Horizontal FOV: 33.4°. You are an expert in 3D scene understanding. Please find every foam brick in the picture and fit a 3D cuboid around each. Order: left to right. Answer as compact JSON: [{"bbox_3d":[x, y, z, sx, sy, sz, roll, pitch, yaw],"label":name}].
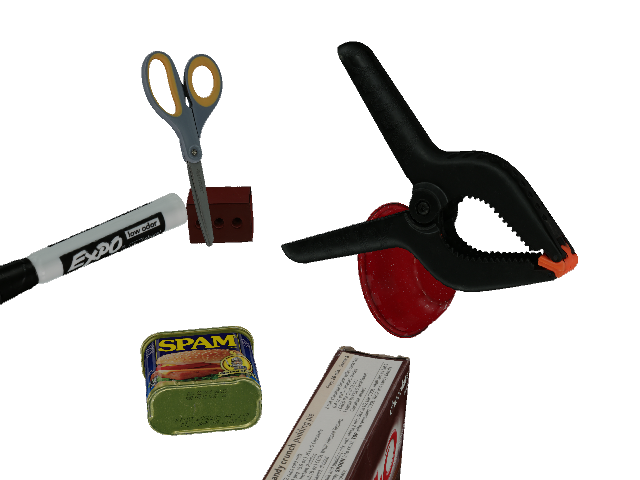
[{"bbox_3d":[-0.121,-0.031,1.286,0.078,0.053,0.051,-2,27,1],"label":"foam brick"}]

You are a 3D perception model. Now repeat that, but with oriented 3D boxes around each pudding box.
[{"bbox_3d":[0.007,0.113,0.467,0.039,0.090,0.113,10,29,13],"label":"pudding box"}]

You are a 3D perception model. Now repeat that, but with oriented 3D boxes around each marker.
[{"bbox_3d":[-0.126,0.004,0.573,0.120,0.020,0.020,-26,14,-32],"label":"marker"}]

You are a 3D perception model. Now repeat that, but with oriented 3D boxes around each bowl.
[{"bbox_3d":[0.114,0.032,1.241,0.055,0.162,0.161,-10,-6,40],"label":"bowl"}]

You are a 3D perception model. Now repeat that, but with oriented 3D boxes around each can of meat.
[{"bbox_3d":[-0.103,0.122,0.926,0.102,0.057,0.084,-4,27,-9],"label":"can of meat"}]

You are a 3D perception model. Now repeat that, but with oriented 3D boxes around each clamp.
[{"bbox_3d":[0.074,-0.035,0.712,0.210,0.165,0.036,20,21,28],"label":"clamp"}]

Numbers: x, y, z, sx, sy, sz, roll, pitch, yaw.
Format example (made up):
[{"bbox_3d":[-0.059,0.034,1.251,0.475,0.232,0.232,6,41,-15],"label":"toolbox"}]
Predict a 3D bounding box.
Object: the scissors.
[{"bbox_3d":[-0.120,-0.104,1.097,0.096,0.202,0.016,-31,13,-31],"label":"scissors"}]
